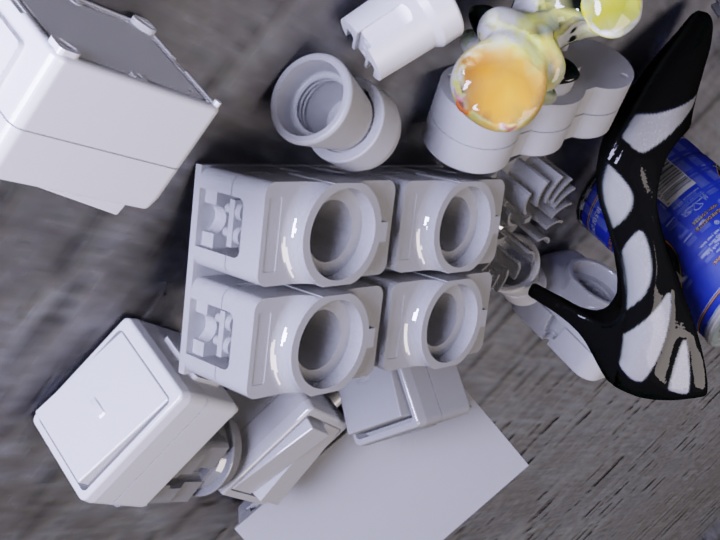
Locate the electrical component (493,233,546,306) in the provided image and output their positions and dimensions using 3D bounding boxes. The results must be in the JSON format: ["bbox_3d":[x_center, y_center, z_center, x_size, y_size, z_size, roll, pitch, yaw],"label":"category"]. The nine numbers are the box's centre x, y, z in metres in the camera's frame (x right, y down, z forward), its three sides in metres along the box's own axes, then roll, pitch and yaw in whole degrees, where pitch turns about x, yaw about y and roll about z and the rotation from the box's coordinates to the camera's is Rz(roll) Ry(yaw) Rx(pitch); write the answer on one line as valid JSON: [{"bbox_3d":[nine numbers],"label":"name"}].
[{"bbox_3d":[0.115,0.003,0.786,0.044,0.044,0.065,-43,156,3],"label":"electrical component"}]

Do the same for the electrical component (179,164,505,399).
[{"bbox_3d":[0.000,0.000,0.575,0.186,0.060,0.105,-6,107,-47],"label":"electrical component"}]

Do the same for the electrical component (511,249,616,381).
[{"bbox_3d":[0.173,0.031,0.836,0.054,0.095,0.059,-11,138,-44],"label":"electrical component"}]

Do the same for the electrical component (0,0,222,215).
[{"bbox_3d":[-0.112,-0.064,0.394,0.061,0.061,0.096,-52,150,18],"label":"electrical component"}]

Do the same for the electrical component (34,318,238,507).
[{"bbox_3d":[-0.118,0.071,0.573,0.096,0.061,0.061,-46,151,8],"label":"electrical component"}]

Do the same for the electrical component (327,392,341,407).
[{"bbox_3d":[-0.035,0.107,0.752,0.061,0.035,0.035,-45,151,0],"label":"electrical component"}]

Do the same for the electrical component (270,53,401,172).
[{"bbox_3d":[-0.010,-0.075,0.522,0.045,0.045,0.055,-49,151,12],"label":"electrical component"}]

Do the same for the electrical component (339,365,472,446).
[{"bbox_3d":[0.018,0.059,0.697,0.061,0.096,0.062,-8,167,-46],"label":"electrical component"}]

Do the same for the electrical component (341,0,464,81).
[{"bbox_3d":[0.019,-0.116,0.508,0.046,0.040,0.040,-34,151,-4],"label":"electrical component"}]

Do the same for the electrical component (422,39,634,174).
[{"bbox_3d":[0.102,-0.108,0.605,0.138,0.052,0.073,-20,145,-33],"label":"electrical component"}]

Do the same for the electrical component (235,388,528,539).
[{"bbox_3d":[0.013,0.158,0.790,0.186,0.105,0.060,-40,-173,-3],"label":"electrical component"}]

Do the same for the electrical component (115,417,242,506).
[{"bbox_3d":[-0.108,0.105,0.637,0.078,0.058,0.057,-52,147,17],"label":"electrical component"}]

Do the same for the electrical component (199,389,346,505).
[{"bbox_3d":[-0.064,0.109,0.691,0.096,0.061,0.062,-44,151,4],"label":"electrical component"}]
